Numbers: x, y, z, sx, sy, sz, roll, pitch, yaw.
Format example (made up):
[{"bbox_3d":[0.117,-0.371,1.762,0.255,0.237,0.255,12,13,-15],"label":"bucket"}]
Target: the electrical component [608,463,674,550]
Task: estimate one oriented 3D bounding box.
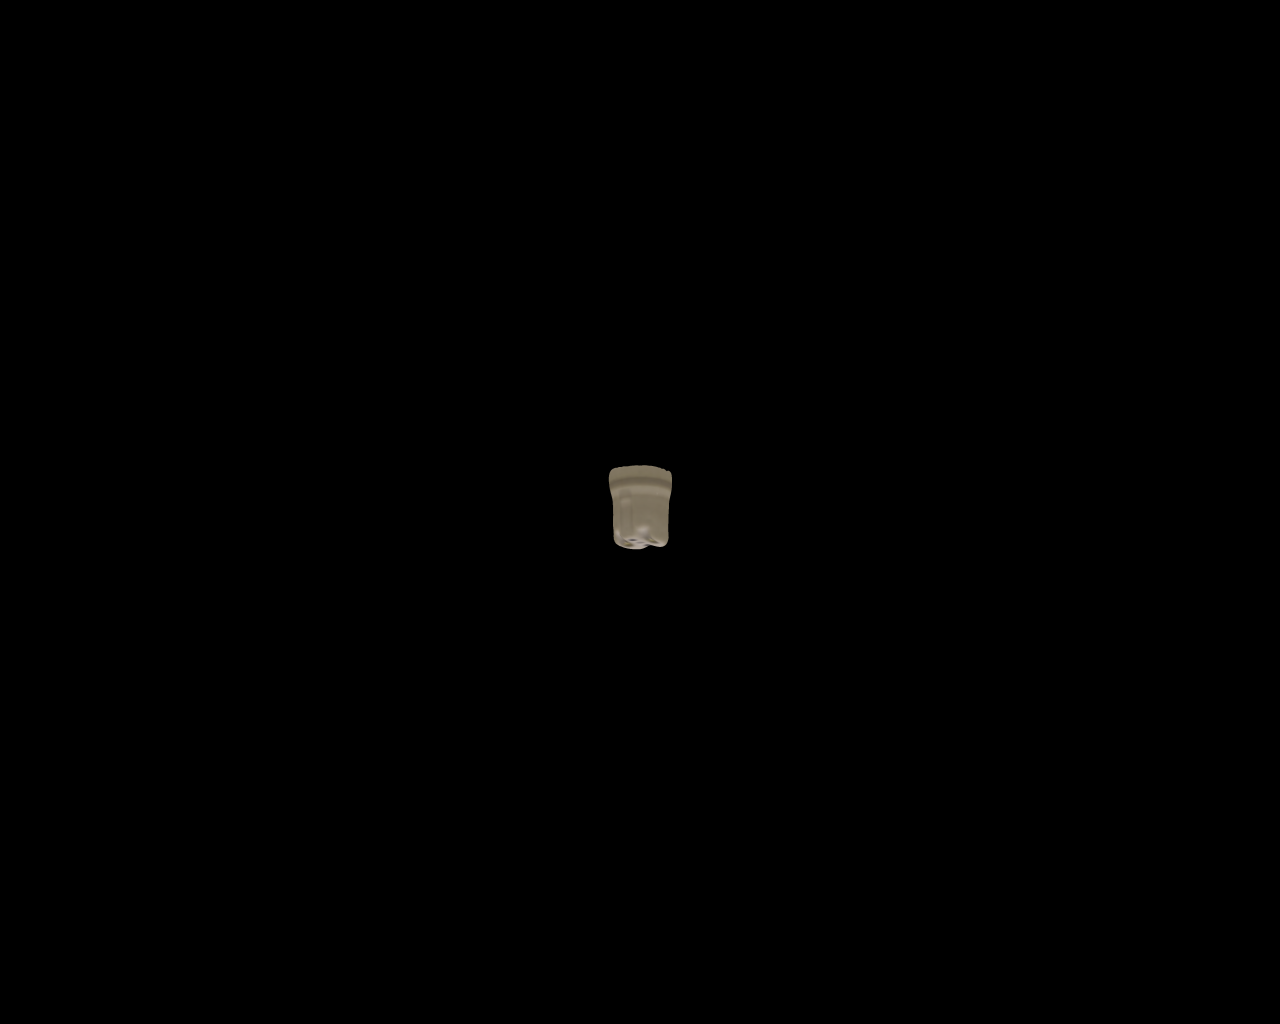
[{"bbox_3d":[0.001,-0.003,0.650,0.040,0.046,0.040,0,-12,0],"label":"electrical component"}]
